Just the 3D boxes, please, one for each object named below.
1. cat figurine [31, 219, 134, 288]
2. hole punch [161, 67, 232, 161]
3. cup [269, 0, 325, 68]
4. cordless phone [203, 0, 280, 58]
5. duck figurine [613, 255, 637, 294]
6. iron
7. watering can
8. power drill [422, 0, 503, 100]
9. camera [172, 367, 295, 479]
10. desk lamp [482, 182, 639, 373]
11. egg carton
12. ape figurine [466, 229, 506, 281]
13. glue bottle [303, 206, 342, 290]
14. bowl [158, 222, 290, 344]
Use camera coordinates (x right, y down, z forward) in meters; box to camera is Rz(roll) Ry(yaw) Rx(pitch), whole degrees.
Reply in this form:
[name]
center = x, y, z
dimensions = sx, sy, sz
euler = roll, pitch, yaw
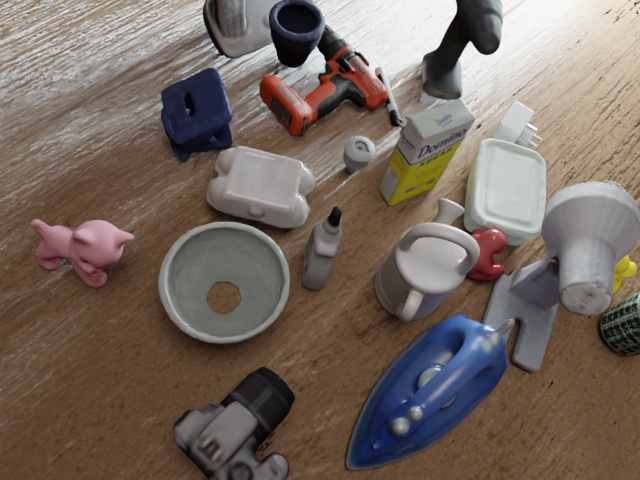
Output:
[cat figurine]
center = -0.303, 0.005, 0.727
dimensions = 0.128, 0.117, 0.067
euler = 20, 63, -1
[hole punch]
center = -0.186, -0.190, 0.858
dimensions = 0.101, 0.091, 0.108
euler = -14, 68, -17
[cup]
center = -0.039, -0.347, 0.959
dimensions = 0.091, 0.095, 0.118
euler = 19, 63, -1
[cordless phone]
center = -0.114, -0.395, 0.917
dimensions = 0.148, 0.185, 0.094
euler = -35, 75, -23
[duck figurine]
center = 0.424, 0.041, 0.868
dimensions = 0.104, 0.086, 0.077
euler = 14, 63, -4
[iron]
center = 0.140, 0.189, 0.711
dimensions = 0.259, 0.141, 0.118
euler = -37, 76, -24
[watering can]
center = 0.144, 0.023, 0.762
dimensions = 0.101, 0.194, 0.173
euler = 6, 64, -8
[power drill]
center = 0.236, -0.333, 0.941
dimensions = 0.075, 0.208, 0.229
euler = 7, 64, -7
[camera]
center = -0.081, 0.227, 0.674
dimensions = 0.143, 0.101, 0.137
euler = 41, 64, 10
[desk lamp]
center = 0.326, 0.051, 0.773
dimensions = 0.118, 0.213, 0.203
euler = 26, 63, 3
[egg carton]
center = -0.085, -0.074, 0.834
dimensions = 0.150, 0.069, 0.107
euler = 13, 63, -5
[ape figurine]
center = 0.242, 0.015, 0.842
dimensions = 0.076, 0.092, 0.078
euler = -1, 65, -11
[glue bottle]
center = 0.007, 0.003, 0.757
dimensions = 0.037, 0.173, 0.078
euler = 9, 63, -6
[bowl]
center = -0.125, 0.064, 0.758
dimensions = 0.167, 0.074, 0.167
euler = 4, 64, -9
